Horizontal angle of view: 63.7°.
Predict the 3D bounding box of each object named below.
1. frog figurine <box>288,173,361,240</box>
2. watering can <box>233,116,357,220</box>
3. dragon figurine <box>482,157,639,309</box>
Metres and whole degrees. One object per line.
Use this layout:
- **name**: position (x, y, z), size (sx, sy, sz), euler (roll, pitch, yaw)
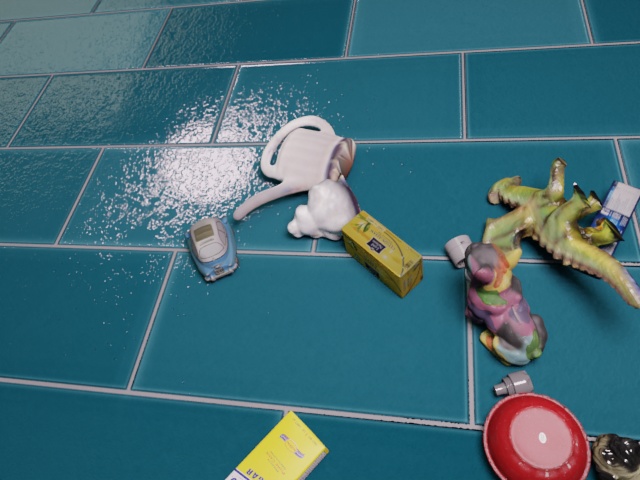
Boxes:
- **frog figurine**: position (0.003, -0.057, 1.124), size (0.160, 0.134, 0.125), euler (-25, 38, -7)
- **watering can**: position (-0.047, -0.163, 1.222), size (0.225, 0.102, 0.354), euler (14, 60, 19)
- **dragon figurine**: position (0.425, -0.003, 0.997), size (0.239, 0.121, 0.421), euler (-35, 35, 33)
